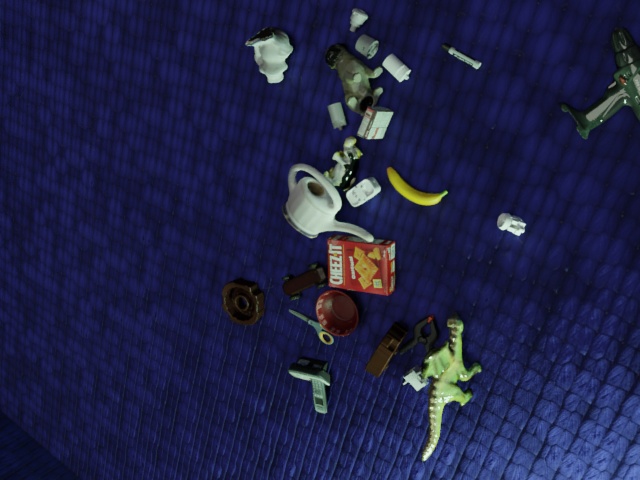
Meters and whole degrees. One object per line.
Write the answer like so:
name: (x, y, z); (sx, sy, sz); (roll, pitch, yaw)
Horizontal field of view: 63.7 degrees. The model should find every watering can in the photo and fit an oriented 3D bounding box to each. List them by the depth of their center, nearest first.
watering can: (0.005, -0.082, 1.629); (0.350, 0.105, 0.220); (50, 137, 10)

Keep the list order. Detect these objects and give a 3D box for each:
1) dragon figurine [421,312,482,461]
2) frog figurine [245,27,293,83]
dragon figurine: (0.338, 0.397, 1.470); (0.122, 0.418, 0.239); (2, 143, 44)
frog figurine: (-0.146, -0.591, 1.646); (0.137, 0.126, 0.156); (-13, 132, 23)
